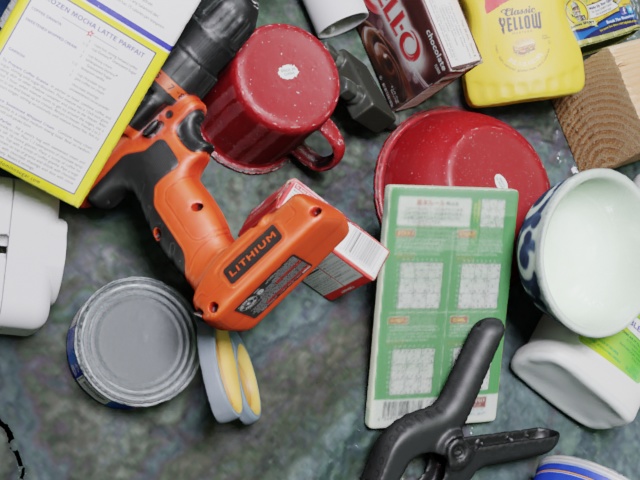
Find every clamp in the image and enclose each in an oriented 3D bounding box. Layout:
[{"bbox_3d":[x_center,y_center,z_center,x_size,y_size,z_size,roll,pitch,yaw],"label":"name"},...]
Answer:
[{"bbox_3d":[0.092,0.137,0.771,0.171,0.039,0.120,-28,101,-23],"label":"clamp"}]

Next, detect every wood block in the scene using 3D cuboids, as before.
[{"bbox_3d":[0.314,-0.131,0.929,0.205,0.090,0.091,-17,83,-27],"label":"wood block"}]

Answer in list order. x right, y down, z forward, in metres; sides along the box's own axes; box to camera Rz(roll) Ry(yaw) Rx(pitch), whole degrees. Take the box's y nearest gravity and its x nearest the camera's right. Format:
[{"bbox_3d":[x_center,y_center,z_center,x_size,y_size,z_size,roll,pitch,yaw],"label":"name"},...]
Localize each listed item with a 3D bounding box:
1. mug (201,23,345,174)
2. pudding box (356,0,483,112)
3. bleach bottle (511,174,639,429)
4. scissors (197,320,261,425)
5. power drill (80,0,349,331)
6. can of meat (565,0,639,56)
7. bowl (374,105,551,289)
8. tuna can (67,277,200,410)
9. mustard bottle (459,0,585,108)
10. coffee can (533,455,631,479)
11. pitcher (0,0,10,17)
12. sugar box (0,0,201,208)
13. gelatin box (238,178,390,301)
[{"bbox_3d":[-0.029,-0.095,0.767,0.117,0.082,0.093,45,63,-8],"label":"mug"},{"bbox_3d":[0.069,-0.168,0.827,0.039,0.090,0.113,-22,87,-28],"label":"pudding box"},{"bbox_3d":[0.251,0.026,0.875,0.102,0.068,0.250,38,62,-11],"label":"bleach bottle"},{"bbox_3d":[-0.070,0.042,0.740,0.016,0.096,0.202,-17,52,8],"label":"scissors"},{"bbox_3d":[-0.068,-0.050,0.680,0.184,0.057,0.188,-46,66,8],"label":"power drill"},{"bbox_3d":[0.220,-0.204,0.924,0.101,0.058,0.084,-19,87,-27],"label":"can of meat"},{"bbox_3d":[0.126,-0.037,0.838,0.161,0.055,0.162,6,74,-23],"label":"bowl"},{"bbox_3d":[-0.123,0.069,0.707,0.086,0.034,0.086,6,74,-23],"label":"tuna can"},{"bbox_3d":[0.155,-0.207,0.863,0.096,0.058,0.191,-7,94,4],"label":"mustard bottle"},{"bbox_3d":[0.175,0.240,0.758,0.102,0.103,0.140,39,64,-11],"label":"coffee can"},{"bbox_3d":[-0.114,-0.219,0.731,0.145,0.149,0.242,48,66,-10],"label":"pitcher"},{"bbox_3d":[-0.143,-0.118,0.639,0.093,0.048,0.176,30,92,-26],"label":"sugar box"},{"bbox_3d":[-0.005,0.001,0.757,0.089,0.073,0.030,37,63,-11],"label":"gelatin box"}]
